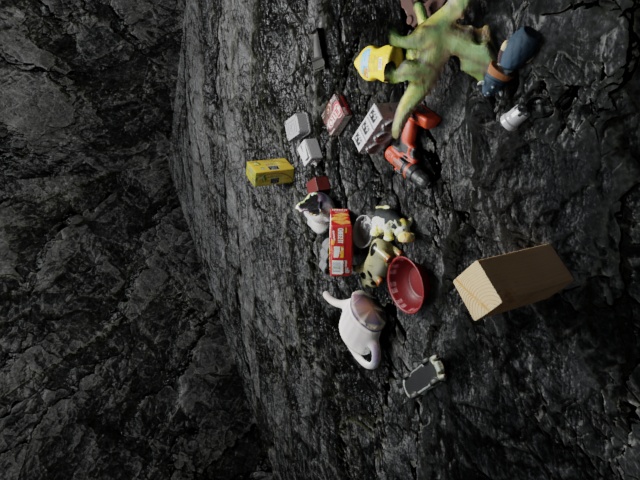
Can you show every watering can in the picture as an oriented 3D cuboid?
[{"bbox_3d":[0.108,0.250,1.685,0.104,0.219,0.354,-8,48,-29],"label":"watering can"}]

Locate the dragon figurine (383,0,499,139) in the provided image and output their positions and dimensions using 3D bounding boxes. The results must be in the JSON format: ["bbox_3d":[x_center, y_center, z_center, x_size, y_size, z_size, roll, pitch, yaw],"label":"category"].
[{"bbox_3d":[0.278,-0.396,1.155,0.244,0.401,0.124,23,41,32],"label":"dragon figurine"}]

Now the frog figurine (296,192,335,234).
[{"bbox_3d":[0.005,-0.091,1.806,0.137,0.125,0.157,-1,-29,31],"label":"frog figurine"}]
